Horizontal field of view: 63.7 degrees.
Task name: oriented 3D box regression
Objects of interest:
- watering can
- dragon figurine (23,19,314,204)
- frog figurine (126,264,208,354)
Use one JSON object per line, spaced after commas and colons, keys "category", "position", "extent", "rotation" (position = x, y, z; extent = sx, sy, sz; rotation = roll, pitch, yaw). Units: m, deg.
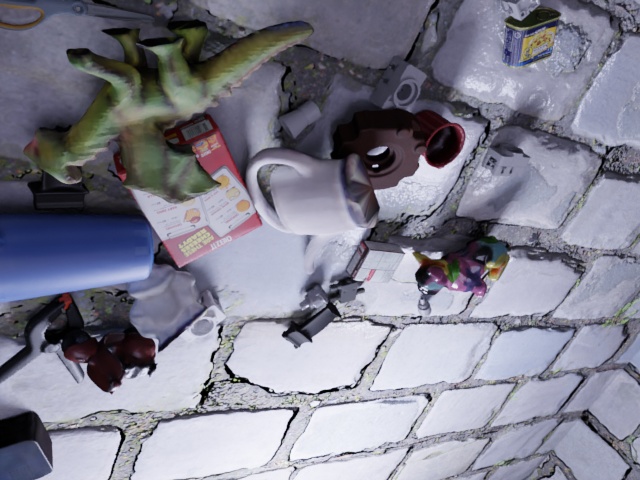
{"category": "watering can", "position": [0.003, -0.048, 0.947], "extent": [0.224, 0.106, 0.340], "rotation": [-5, 141, 21]}
{"category": "dragon figurine", "position": [-0.198, -0.170, 0.718], "extent": [0.411, 0.124, 0.238], "rotation": [-10, 120, -15]}
{"category": "frog figurine", "position": [-0.294, 0.100, 0.934], "extent": [0.136, 0.124, 0.159], "rotation": [-37, 98, 11]}
